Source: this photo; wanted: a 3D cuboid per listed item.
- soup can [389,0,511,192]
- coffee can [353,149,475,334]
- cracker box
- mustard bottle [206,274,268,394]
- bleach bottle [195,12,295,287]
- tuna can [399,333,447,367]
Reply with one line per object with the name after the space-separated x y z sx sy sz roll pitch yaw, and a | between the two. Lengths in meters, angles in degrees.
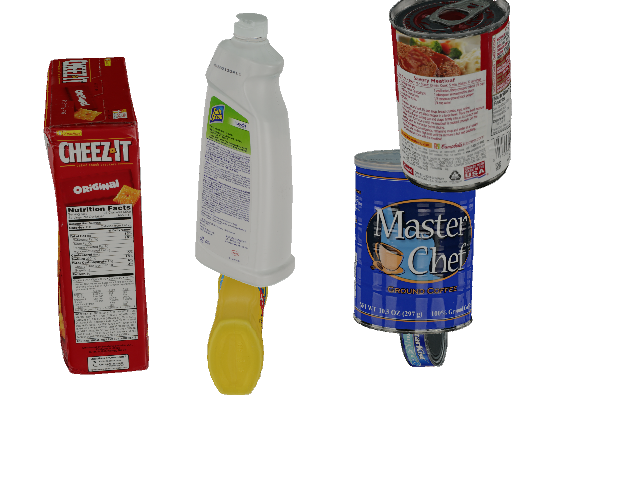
0.078 -0.088 0.628 0.068 0.102 0.068 -5 34 3 | soup can
0.079 -0.002 0.902 0.103 0.140 0.103 0 11 0 | coffee can
-0.183 -0.023 0.870 0.072 0.214 0.164 -4 27 -12 | cracker box
-0.088 0.078 1.167 0.058 0.096 0.191 -1 28 0 | mustard bottle
-0.067 -0.087 1.016 0.103 0.251 0.067 21 29 29 | bleach bottle
0.122 0.107 1.260 0.034 0.086 0.086 -6 -2 23 | tuna can
